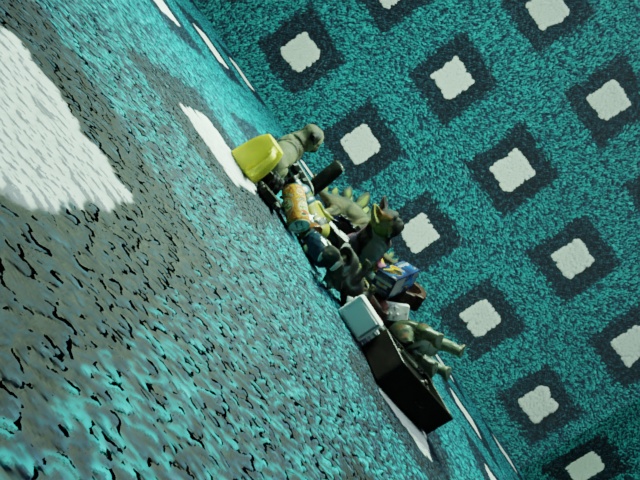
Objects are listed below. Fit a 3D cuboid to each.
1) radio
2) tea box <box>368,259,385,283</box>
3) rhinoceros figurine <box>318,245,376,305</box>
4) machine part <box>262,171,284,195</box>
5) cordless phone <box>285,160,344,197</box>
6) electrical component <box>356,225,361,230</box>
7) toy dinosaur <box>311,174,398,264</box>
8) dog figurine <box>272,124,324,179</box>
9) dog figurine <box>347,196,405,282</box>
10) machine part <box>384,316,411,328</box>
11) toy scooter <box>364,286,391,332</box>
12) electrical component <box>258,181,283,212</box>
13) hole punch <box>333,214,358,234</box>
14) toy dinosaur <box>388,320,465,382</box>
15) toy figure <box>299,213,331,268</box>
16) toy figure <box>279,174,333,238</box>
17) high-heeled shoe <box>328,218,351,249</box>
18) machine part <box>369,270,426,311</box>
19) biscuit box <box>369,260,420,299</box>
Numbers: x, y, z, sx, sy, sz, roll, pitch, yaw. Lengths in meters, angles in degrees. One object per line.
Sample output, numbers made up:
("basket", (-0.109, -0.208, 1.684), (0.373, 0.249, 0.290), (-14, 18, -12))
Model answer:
("radio", (0.185, 0.300, 1.147), (0.229, 0.073, 0.131), (51, 8, -32))
("tea box", (0.178, 0.123, 1.718), (0.098, 0.068, 0.169), (-76, 148, -51))
("rhinoceros figurine", (0.057, 0.079, 1.214), (0.073, 0.112, 0.190), (39, -19, 46))
("machine part", (-0.123, -0.150, 1.292), (0.084, 0.039, 0.139), (57, -7, -27))
("cordless phone", (-0.029, -0.191, 1.561), (0.088, 0.184, 0.147), (38, 18, -55))
("electrical component", (0.073, -0.009, 1.670), (0.047, 0.119, 0.075), (48, 13, -50))
("toy dinosaur", (0.127, -0.047, 1.808), (0.470, 0.198, 0.105), (52, -23, -19))
("dog figurine", (-0.077, -0.245, 1.459), (0.121, 0.190, 0.172), (53, 9, -23))
("dog figurine", (0.127, -0.013, 1.444), (0.192, 0.219, 0.108), (18, 27, 25))
("machine part", (0.228, 0.257, 1.613), (0.201, 0.087, 0.201), (54, 6, -21))
("toy scooter", (0.122, 0.166, 1.364), (0.135, 0.075, 0.184), (55, 11, -4))
("electrical component", (-0.112, -0.096, 1.193), (0.063, 0.021, 0.094), (51, 4, -31))
("hole punch", (0.052, -0.008, 1.569), (0.142, 0.116, 0.092), (52, -1, -27))
("toy dinosaur", (0.236, 0.260, 1.350), (0.192, 0.131, 0.404), (16, -18, 36))
("toy figure", (-0.018, -0.005, 1.263), (0.064, 0.058, 0.155), (15, 38, -42))
("toy figure", (-0.041, -0.075, 1.348), (0.180, 0.082, 0.089), (62, 36, -11))
("high-heeled shoe", (-0.003, -0.004, 1.407), (0.145, 0.086, 0.249), (18, 41, -24))
("machine part", (0.228, 0.143, 1.578), (0.179, 0.056, 0.179), (24, 15, -7))
("biscuit box", (0.206, 0.104, 1.454), (0.063, 0.059, 0.202), (31, 18, 22))
